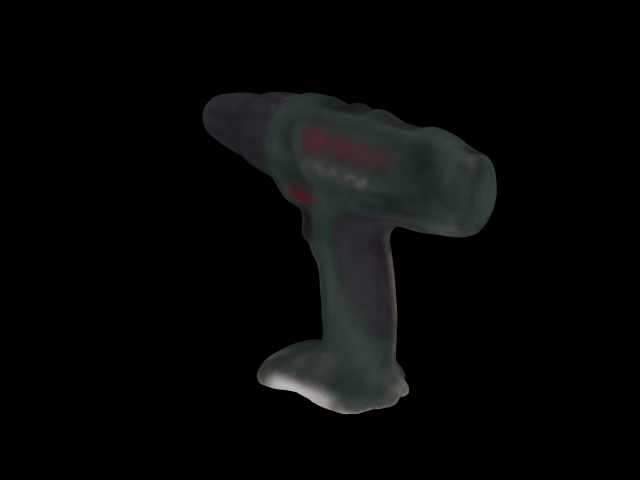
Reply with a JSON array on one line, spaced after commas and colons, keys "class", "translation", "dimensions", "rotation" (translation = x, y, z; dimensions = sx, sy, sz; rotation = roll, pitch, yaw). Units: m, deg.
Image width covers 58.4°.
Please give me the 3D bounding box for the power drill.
[{"class": "power drill", "translation": [0.004, 0.001, 0.400], "dimensions": [0.228, 0.208, 0.076], "rotation": [8, 14, 35]}]
